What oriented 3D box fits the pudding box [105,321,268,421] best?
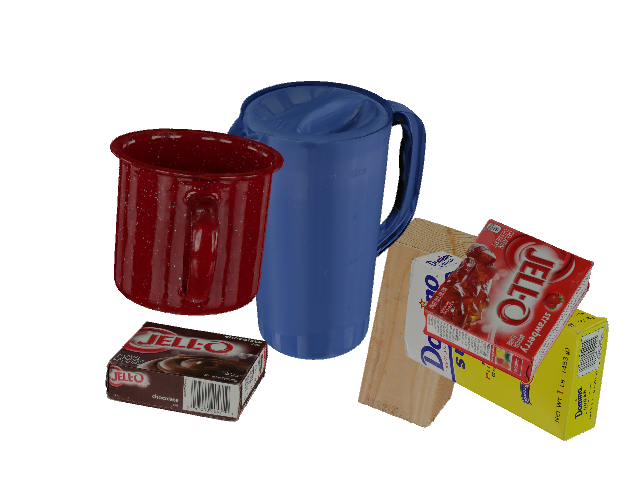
[{"bbox_3d":[-0.108,0.106,0.881,0.113,0.039,0.090,10,20,8],"label":"pudding box"}]

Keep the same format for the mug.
[{"bbox_3d":[-0.067,-0.006,0.573,0.093,0.081,0.117,2,20,-15],"label":"mug"}]

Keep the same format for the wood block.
[{"bbox_3d":[0.115,0.092,1.211,0.090,0.206,0.090,18,24,20],"label":"wood block"}]

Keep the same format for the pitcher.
[{"bbox_3d":[0.005,-0.017,0.984,0.149,0.243,0.144,12,33,18],"label":"pitcher"}]

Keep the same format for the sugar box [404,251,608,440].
[{"bbox_3d":[0.142,0.079,0.854,0.048,0.093,0.176,-14,25,-40],"label":"sugar box"}]

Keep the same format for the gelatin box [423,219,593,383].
[{"bbox_3d":[0.116,0.035,0.659,0.073,0.030,0.089,25,56,24],"label":"gelatin box"}]
